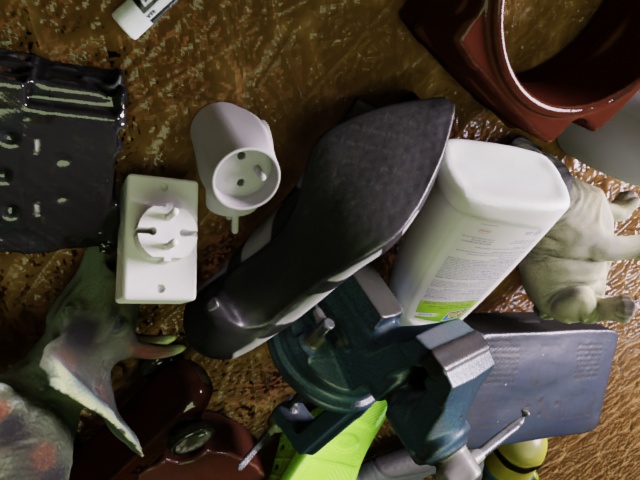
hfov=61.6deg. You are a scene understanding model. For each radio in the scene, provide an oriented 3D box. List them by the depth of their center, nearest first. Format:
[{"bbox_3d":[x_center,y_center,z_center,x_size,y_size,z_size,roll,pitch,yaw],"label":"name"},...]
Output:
[{"bbox_3d":[0.227,0.154,0.614,0.229,0.073,0.131,3,98,-25],"label":"radio"}]

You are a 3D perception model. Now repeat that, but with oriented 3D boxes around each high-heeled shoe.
[{"bbox_3d":[-0.001,-0.001,0.406,0.249,0.086,0.145,-38,171,-10],"label":"high-heeled shoe"}]

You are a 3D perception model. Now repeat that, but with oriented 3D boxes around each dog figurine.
[{"bbox_3d":[0.211,0.002,0.523,0.190,0.121,0.172,16,113,-17],"label":"dog figurine"}]

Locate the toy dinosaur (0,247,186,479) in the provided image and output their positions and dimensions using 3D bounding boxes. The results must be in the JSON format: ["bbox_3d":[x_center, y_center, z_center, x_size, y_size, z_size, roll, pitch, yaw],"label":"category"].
[{"bbox_3d":[-0.217,0.164,0.305,0.192,0.405,0.131,32,134,-18],"label":"toy dinosaur"}]

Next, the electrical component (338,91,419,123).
[{"bbox_3d":[0.046,-0.069,0.421,0.078,0.045,0.102,23,112,-4],"label":"electrical component"}]

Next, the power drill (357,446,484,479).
[{"bbox_3d":[0.122,0.307,0.698,0.207,0.086,0.231,-16,127,-9],"label":"power drill"}]

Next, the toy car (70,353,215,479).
[{"bbox_3d":[-0.168,0.180,0.467,0.202,0.089,0.053,-45,149,11],"label":"toy car"}]

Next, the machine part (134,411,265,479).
[{"bbox_3d":[-0.145,0.255,0.555,0.179,0.056,0.179,-13,128,-18],"label":"machine part"}]

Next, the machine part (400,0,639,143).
[{"bbox_3d":[0.174,-0.185,0.368,0.201,0.087,0.201,29,106,-36],"label":"machine part"}]

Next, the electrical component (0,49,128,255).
[{"bbox_3d":[-0.187,-0.050,0.318,0.134,0.058,0.114,0,121,-25],"label":"electrical component"}]

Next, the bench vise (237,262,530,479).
[{"bbox_3d":[0.027,0.125,0.461,0.129,0.224,0.240,-24,157,-50],"label":"bench vise"}]

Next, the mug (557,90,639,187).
[{"bbox_3d":[0.272,-0.098,0.459,0.081,0.107,0.109,-28,132,-6],"label":"mug"}]

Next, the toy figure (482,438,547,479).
[{"bbox_3d":[0.270,0.309,0.759,0.082,0.089,0.179,-15,126,-22],"label":"toy figure"}]
